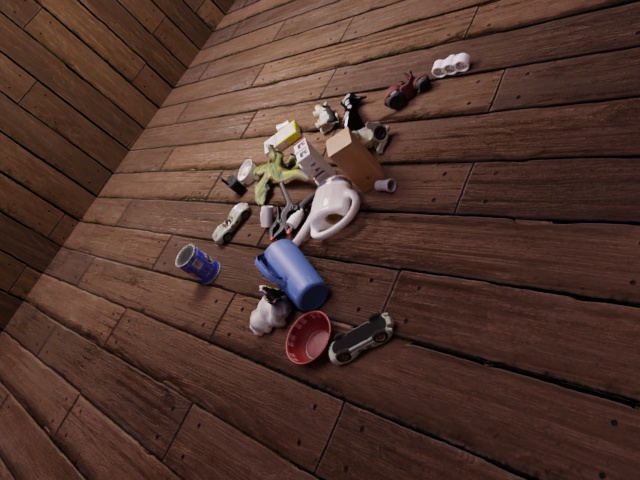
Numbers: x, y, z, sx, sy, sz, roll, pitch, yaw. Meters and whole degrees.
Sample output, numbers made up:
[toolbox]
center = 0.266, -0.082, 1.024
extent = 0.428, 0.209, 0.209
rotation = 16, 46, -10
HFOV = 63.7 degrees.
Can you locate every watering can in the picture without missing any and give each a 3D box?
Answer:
[watering can]
center = 0.005, -0.087, 1.736
extent = 0.343, 0.103, 0.230
rotation = -28, 40, 38

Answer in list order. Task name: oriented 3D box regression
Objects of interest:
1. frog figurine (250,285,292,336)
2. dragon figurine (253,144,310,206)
[frog figurine]
center = -0.155, 0.235, 1.619
extent = 0.139, 0.123, 0.157
rotation = 31, 117, 44
[dragon figurine]
center = -0.177, -0.237, 2.065
extent = 0.240, 0.121, 0.418
rotation = -58, 33, 14
